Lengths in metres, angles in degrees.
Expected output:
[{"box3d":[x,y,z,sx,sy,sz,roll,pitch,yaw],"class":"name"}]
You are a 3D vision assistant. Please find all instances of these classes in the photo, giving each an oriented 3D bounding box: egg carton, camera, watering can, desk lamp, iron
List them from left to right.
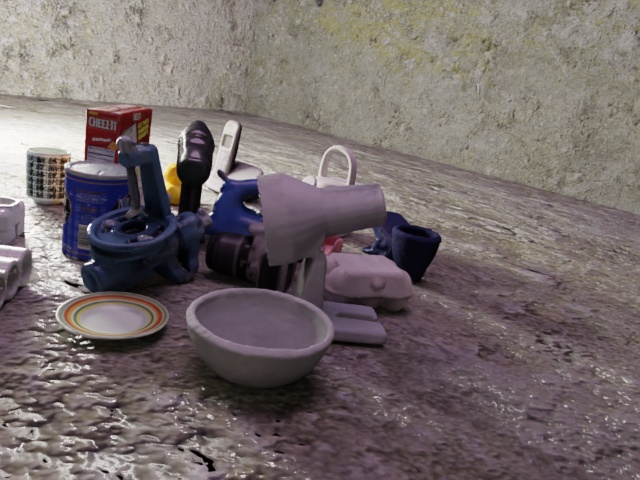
[{"box3d":[-0.105,0.016,0.925,0.136,0.101,0.143,12,17,5],"class":"camera"},{"box3d":[-0.085,-0.046,1.071,0.258,0.141,0.118,8,17,-7],"class":"iron"},{"box3d":[0.001,0.019,0.778,0.203,0.213,0.117,7,17,-11],"class":"desk lamp"},{"box3d":[0.029,-0.110,1.260,0.100,0.194,0.173,15,17,16],"class":"watering can"},{"box3d":[0.068,0.067,0.912,0.151,0.069,0.107,4,18,-21],"class":"egg carton"}]

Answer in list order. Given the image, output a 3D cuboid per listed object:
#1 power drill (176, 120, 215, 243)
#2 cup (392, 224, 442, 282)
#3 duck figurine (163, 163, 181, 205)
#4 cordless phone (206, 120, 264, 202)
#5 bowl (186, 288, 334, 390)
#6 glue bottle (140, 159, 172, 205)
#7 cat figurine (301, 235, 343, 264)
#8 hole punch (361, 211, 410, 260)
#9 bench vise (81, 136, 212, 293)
[{"box3d":[-0.239,-0.109,1.069,0.076,0.208,0.229,6,17,-14],"class":"power drill"},{"box3d":[0.178,0.025,1.074,0.091,0.095,0.118,19,18,26],"class":"cup"},{"box3d":[-0.334,-0.132,1.304,0.077,0.086,0.104,6,17,-13],"class":"duck figurine"},{"box3d":[-0.204,-0.197,1.425,0.147,0.185,0.094,20,19,31],"class":"cordless phone"},{"box3d":[-0.070,0.119,0.648,0.167,0.075,0.167,9,16,-3],"class":"bowl"},{"box3d":[-0.267,-0.048,0.913,0.037,0.173,0.078,20,19,30],"class":"glue bottle"},{"box3d":[0.009,0.004,1.004,0.067,0.118,0.127,3,18,-23],"class":"cat figurine"},{"box3d":[0.155,-0.004,1.164,0.109,0.091,0.100,-6,23,-44],"class":"hole punch"},{"box3d":[-0.246,-0.042,0.822,0.121,0.220,0.208,14,17,13],"class":"bench vise"}]
